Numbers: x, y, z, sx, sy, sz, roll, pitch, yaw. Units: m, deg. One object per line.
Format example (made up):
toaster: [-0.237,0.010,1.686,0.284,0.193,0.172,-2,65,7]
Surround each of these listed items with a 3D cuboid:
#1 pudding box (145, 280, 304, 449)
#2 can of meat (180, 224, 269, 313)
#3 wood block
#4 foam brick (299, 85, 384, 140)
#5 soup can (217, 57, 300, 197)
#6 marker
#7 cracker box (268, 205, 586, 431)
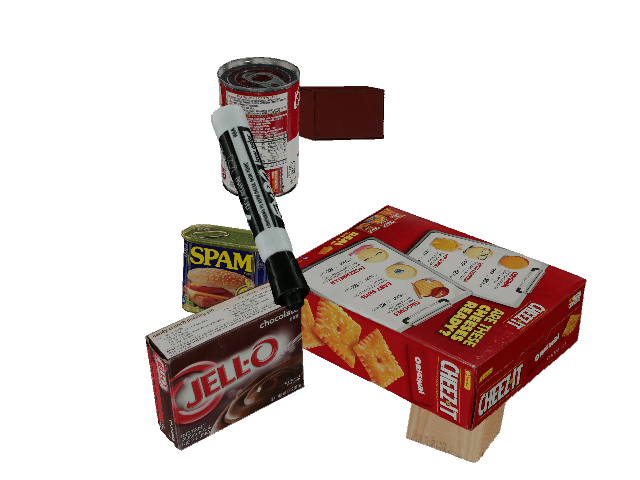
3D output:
pudding box: [-0.067,0.088,0.772,0.113,0.090,0.039,-26,45,-28]
can of meat: [-0.096,0.034,1.121,0.102,0.084,0.057,8,16,14]
wood block: [0.167,0.131,1.208,0.090,0.206,0.090,17,22,23]
foam brick: [0.020,-0.129,1.083,0.078,0.051,0.053,-3,13,-19]
soup can: [-0.051,-0.093,0.894,0.068,0.102,0.068,1,31,-1]
marker: [-0.031,-0.018,0.552,0.020,0.121,0.020,-17,-26,-9]
cracker box: [0.088,0.058,0.903,0.214,0.072,0.163,23,38,36]
